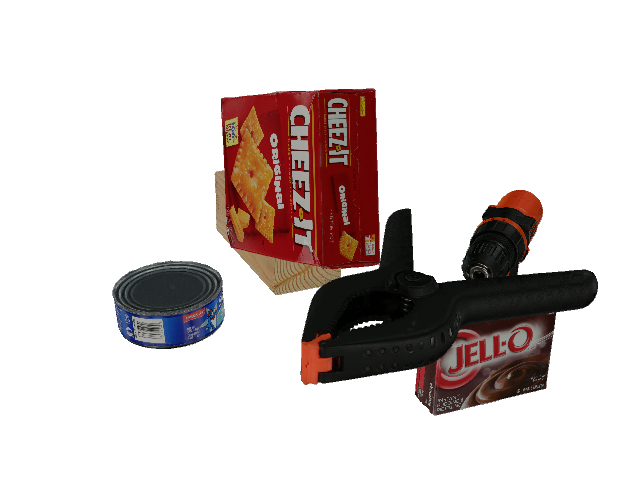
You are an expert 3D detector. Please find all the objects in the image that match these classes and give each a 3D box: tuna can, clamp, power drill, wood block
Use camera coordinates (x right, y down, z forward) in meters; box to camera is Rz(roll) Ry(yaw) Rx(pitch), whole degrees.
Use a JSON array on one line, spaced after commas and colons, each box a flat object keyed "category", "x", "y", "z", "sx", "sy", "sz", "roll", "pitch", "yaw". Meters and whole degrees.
[{"category": "tuna can", "x": -0.118, "y": 0.050, "z": 0.838, "sx": 0.086, "sy": 0.034, "sz": 0.086, "roll": -3, "pitch": 26, "yaw": 1}, {"category": "clamp", "x": 0.054, "y": 0.034, "z": 0.688, "sx": 0.209, "sy": 0.036, "sz": 0.165, "roll": -21, "pitch": 33, "yaw": -38}, {"category": "power drill", "x": 0.170, "y": 0.058, "z": 1.063, "sx": 0.057, "sy": 0.188, "sz": 0.184, "roll": 18, "pitch": 29, "yaw": 18}, {"category": "wood block", "x": -0.057, "y": -0.020, "z": 1.344, "sx": 0.090, "sy": 0.090, "sz": 0.206, "roll": -10, "pitch": 26, "yaw": -22}]

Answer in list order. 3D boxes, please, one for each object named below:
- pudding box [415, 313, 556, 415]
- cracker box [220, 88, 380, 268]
[{"category": "pudding box", "x": 0.135, "y": 0.087, "z": 0.875, "sx": 0.113, "sy": 0.090, "sz": 0.039, "roll": -11, "pitch": 29, "yaw": -23}, {"category": "cracker box", "x": -0.026, "y": -0.064, "z": 1.054, "sx": 0.072, "sy": 0.164, "sz": 0.214, "roll": -6, "pitch": 8, "yaw": -28}]
